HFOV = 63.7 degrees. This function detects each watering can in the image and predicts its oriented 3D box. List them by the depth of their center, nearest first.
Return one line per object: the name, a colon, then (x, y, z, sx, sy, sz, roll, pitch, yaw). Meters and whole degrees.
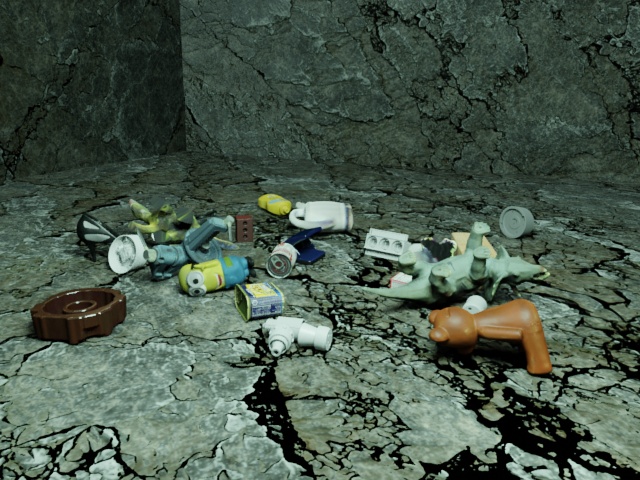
watering can: (0.005, -0.091, 1.806, 0.224, 0.103, 0.352, 1, 16, -2)

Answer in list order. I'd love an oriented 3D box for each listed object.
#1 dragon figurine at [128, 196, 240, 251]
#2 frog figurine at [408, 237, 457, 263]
dragon figurine: (-0.403, -0.033, 1.528, 0.411, 0.122, 0.241, 23, -3, 7)
frog figurine: (0.280, 0.060, 1.366, 0.138, 0.124, 0.157, -18, -14, -29)
